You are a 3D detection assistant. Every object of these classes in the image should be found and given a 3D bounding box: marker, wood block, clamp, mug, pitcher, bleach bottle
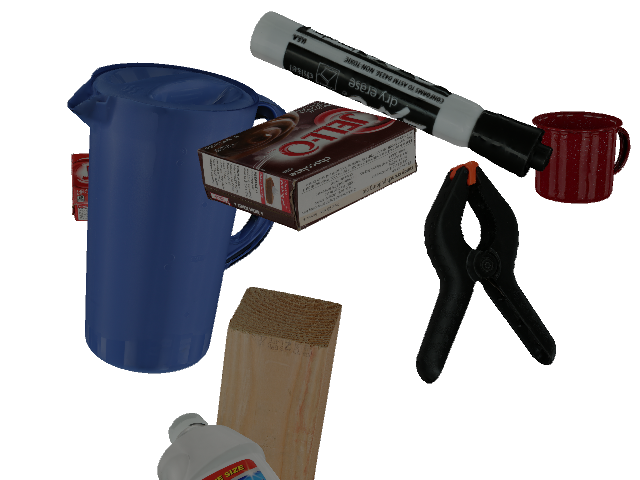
[{"bbox_3d":[0.029,-0.054,0.398,0.121,0.020,0.020,26,8,16],"label":"marker"},{"bbox_3d":[-0.044,0.158,0.972,0.090,0.206,0.090,11,23,5],"label":"wood block"},{"bbox_3d":[0.113,0.028,0.824,0.120,0.171,0.039,-15,-3,-29],"label":"clamp"},{"bbox_3d":[0.282,-0.090,1.142,0.117,0.081,0.093,-11,21,-26],"label":"mug"},{"bbox_3d":[-0.122,-0.018,0.886,0.149,0.243,0.144,15,23,14],"label":"pitcher"},{"bbox_3d":[-0.059,0.205,0.719,0.102,0.068,0.251,-16,35,-19],"label":"bleach bottle"}]

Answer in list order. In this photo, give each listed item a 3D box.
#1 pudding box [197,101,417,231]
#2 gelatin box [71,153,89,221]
[{"bbox_3d":[-0.007,-0.051,0.683,0.090,0.039,0.113,19,37,42],"label":"pudding box"},{"bbox_3d":[-0.210,-0.057,1.097,0.089,0.073,0.030,-3,-40,-11],"label":"gelatin box"}]
